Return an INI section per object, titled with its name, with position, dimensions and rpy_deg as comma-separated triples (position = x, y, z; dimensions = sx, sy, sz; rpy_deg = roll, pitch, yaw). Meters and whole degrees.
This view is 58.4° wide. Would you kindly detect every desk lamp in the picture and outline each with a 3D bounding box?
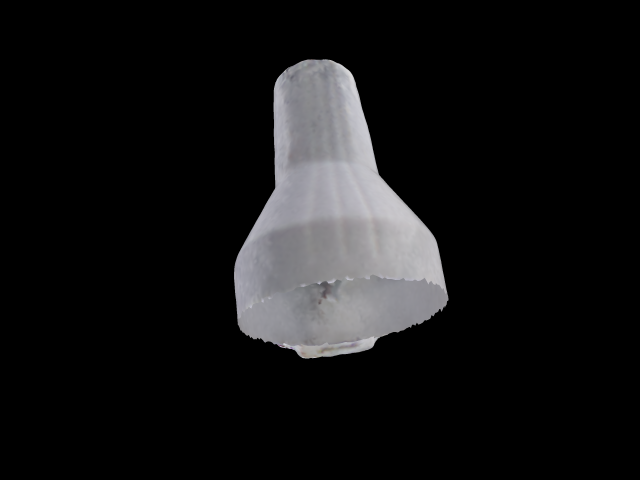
[desk lamp]
position = 0.004, 0.001, 0.400
dimensions = 0.118, 0.214, 0.203
rpy_deg = -5, 50, -4
